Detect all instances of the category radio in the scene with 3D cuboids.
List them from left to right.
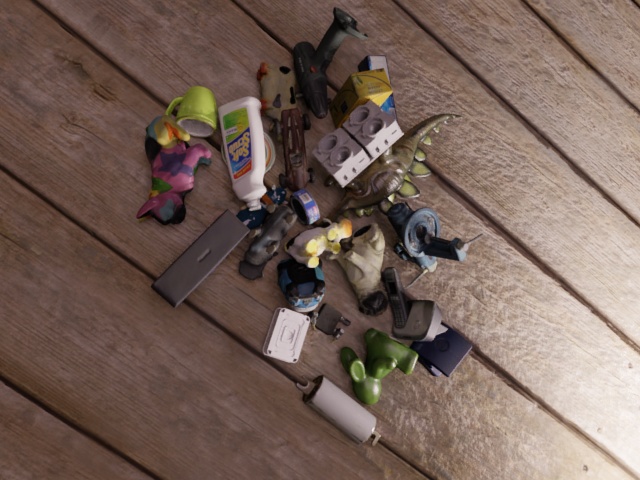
[{"bbox_3d":[-0.262,0.043,1.172,0.073,0.131,0.229,46,71,-7],"label":"radio"}]

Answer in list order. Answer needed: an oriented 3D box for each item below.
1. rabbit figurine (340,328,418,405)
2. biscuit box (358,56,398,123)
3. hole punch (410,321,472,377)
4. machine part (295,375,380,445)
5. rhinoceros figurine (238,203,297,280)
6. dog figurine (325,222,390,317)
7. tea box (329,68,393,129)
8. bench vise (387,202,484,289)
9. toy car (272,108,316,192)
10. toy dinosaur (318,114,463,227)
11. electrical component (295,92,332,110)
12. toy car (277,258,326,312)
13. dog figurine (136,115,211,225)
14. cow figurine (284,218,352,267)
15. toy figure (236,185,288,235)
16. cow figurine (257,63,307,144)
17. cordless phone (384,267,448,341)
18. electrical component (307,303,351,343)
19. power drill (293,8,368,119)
[{"bbox_3d":[0.129,0.307,1.273,0.159,0.121,0.170,28,88,-19],"label":"rabbit figurine"},{"bbox_3d":[0.153,-0.377,1.411,0.059,0.063,0.202,-7,85,-20],"label":"biscuit box"},{"bbox_3d":[0.303,0.273,1.351,0.116,0.092,0.142,45,75,-3],"label":"hole punch"},{"bbox_3d":[0.046,0.394,1.250,0.243,0.079,0.079,39,72,-8],"label":"machine part"},{"bbox_3d":[-0.125,0.003,1.236,0.073,0.112,0.190,31,84,3],"label":"rhinoceros figurine"},{"bbox_3d":[0.130,0.073,1.328,0.172,0.121,0.190,-41,110,-16],"label":"dog figurine"},{"bbox_3d":[0.097,-0.347,1.330,0.098,0.169,0.068,-17,82,-19],"label":"tea box"},{"bbox_3d":[0.263,0.012,1.286,0.129,0.241,0.223,-36,118,-24],"label":"bench vise"},{"bbox_3d":[-0.060,-0.209,1.276,0.089,0.053,0.201,-9,120,-11],"label":"toy car"},{"bbox_3d":[0.173,-0.186,1.353,0.471,0.105,0.198,-47,114,-3],"label":"toy dinosaur"},{"bbox_3d":[-0.019,-0.363,1.372,0.094,0.021,0.063,-19,89,-23],"label":"electrical component"},{"bbox_3d":[-0.039,0.112,1.244,0.109,0.162,0.102,-9,122,-10],"label":"toy car"},{"bbox_3d":[-0.349,-0.140,1.187,0.191,0.108,0.219,39,75,-10],"label":"dog figurine"},{"bbox_3d":[-0.002,-0.003,1.278,0.167,0.098,0.068,-31,121,-37],"label":"cow figurine"},{"bbox_3d":[-0.142,-0.073,1.269,0.058,0.064,0.154,29,62,34],"label":"toy figure"},{"bbox_3d":[-0.091,-0.329,1.315,0.127,0.085,0.195,0,81,-12],"label":"cow figurine"},{"bbox_3d":[0.222,0.149,1.307,0.089,0.147,0.184,-19,93,-26],"label":"cordless phone"},{"bbox_3d":[0.019,0.197,1.288,0.102,0.045,0.078,40,74,-9],"label":"electrical component"},{"bbox_3d":[0.022,-0.429,1.286,0.086,0.207,0.232,7,46,-36],"label":"power drill"}]
